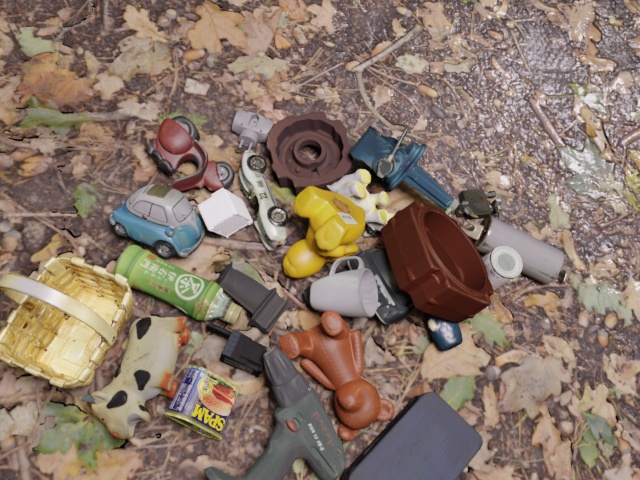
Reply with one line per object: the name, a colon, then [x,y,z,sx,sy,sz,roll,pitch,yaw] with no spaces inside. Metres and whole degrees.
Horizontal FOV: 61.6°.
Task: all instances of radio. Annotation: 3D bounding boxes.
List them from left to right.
radio: [0.149,0.369,0.892,0.229,0.073,0.131,-39,79,-26]

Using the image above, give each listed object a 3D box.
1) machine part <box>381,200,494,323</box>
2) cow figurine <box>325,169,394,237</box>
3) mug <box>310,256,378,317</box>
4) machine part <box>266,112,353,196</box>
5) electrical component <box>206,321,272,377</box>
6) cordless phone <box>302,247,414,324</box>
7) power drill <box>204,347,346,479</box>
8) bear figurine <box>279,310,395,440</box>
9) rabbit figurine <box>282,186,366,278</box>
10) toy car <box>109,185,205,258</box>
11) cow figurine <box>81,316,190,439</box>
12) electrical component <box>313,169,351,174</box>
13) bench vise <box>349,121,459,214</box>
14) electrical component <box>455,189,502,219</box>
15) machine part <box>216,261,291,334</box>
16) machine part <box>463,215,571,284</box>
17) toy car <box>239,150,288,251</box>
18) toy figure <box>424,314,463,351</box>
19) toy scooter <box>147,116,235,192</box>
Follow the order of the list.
machine part: [0.217,0.038,0.979,0.201,0.087,0.201,21,43,-37]
cow figurine: [0.085,-0.057,1.046,0.167,0.098,0.068,46,46,-34]
mug: [0.037,0.083,0.935,0.107,0.080,0.109,-9,74,24]
machine part: [-0.020,-0.171,1.076,0.179,0.056,0.179,0,69,1]
electrical component: [-0.144,0.182,0.905,0.119,0.075,0.048,26,64,-5]
cordless phone: [0.072,0.106,0.995,0.184,0.088,0.146,-27,76,-10]
power drill: [-0.079,0.314,0.842,0.207,0.086,0.232,-41,100,-26]
bear figurine: [0.032,0.230,0.900,0.120,0.131,0.196,-28,69,10]
rabbit figurine: [-0.002,-0.003,0.985,0.122,0.173,0.162,45,23,19]
toy car: [-0.280,-0.046,0.944,0.162,0.102,0.109,23,32,2]
cow figurine: [-0.289,0.213,0.851,0.127,0.085,0.195,6,59,3]
electrical component: [0.031,-0.148,1.114,0.094,0.021,0.063,-40,80,-25]
bench vise: [0.178,-0.132,1.055,0.240,0.224,0.129,38,99,-5]
electrical component: [0.337,-0.074,1.138,0.102,0.045,0.078,1,69,-12]
machine part: [-0.127,0.101,0.965,0.139,0.039,0.084,39,70,4]
machine part: [0.402,0.020,1.091,0.243,0.079,0.079,25,64,-2]
toy car: [-0.112,-0.078,1.023,0.056,0.073,0.202,-17,72,-19]
toy figure: [0.217,0.131,1.016,0.058,0.064,0.154,-29,66,16]
toy scooter: [-0.264,-0.144,1.021,0.135,0.075,0.184,-41,86,-23]
